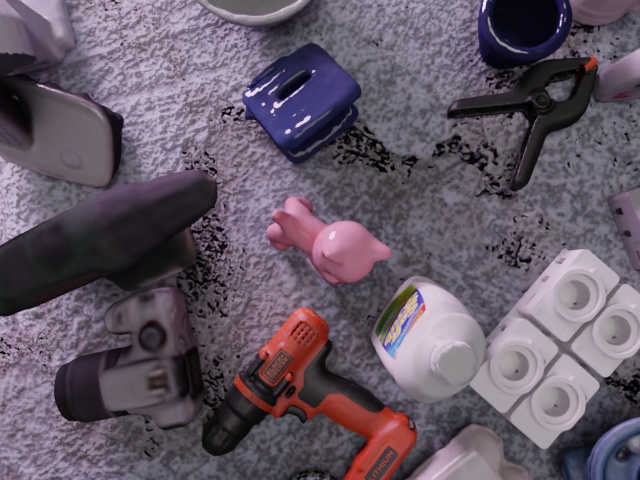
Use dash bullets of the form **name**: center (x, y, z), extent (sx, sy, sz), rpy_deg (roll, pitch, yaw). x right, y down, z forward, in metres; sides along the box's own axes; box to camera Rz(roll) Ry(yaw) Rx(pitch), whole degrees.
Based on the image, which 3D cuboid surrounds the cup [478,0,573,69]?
- **cup**: center (0.200, -0.233, 0.608), extent (0.091, 0.095, 0.118), rpy_deg (-18, 87, -1)

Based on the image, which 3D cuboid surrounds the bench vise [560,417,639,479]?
- **bench vise**: center (0.349, 0.203, 0.522), extent (0.207, 0.219, 0.121), rpy_deg (-37, 87, -2)

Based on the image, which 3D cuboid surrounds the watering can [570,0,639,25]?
- **watering can**: center (0.305, -0.303, 0.561), extent (0.173, 0.194, 0.101), rpy_deg (27, 87, 2)

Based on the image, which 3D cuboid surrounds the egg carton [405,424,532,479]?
- **egg carton**: center (0.143, 0.269, 0.594), extent (0.150, 0.069, 0.107), rpy_deg (-40, 88, -2)

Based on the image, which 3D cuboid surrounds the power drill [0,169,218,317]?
- **power drill**: center (-0.187, 0.002, 0.539), extent (0.229, 0.208, 0.075), rpy_deg (-24, 87, -1)

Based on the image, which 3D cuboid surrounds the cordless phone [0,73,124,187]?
- **cordless phone**: center (-0.284, -0.119, 0.557), extent (0.147, 0.185, 0.094), rpy_deg (14, 87, 1)

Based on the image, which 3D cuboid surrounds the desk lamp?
- **desk lamp**: center (-0.333, -0.231, 0.549), extent (0.118, 0.213, 0.203), rpy_deg (-14, 87, 0)

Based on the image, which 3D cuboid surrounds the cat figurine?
- **cat figurine**: center (0.005, 0.002, 0.584), extent (0.128, 0.117, 0.067), rpy_deg (30, 88, 2)

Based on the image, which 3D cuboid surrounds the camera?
- **camera**: center (-0.200, 0.129, 0.587), extent (0.137, 0.101, 0.143), rpy_deg (-12, 87, 0)

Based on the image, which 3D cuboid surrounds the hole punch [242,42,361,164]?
- **hole punch**: center (-0.023, -0.148, 0.605), extent (0.108, 0.091, 0.101), rpy_deg (-39, 87, -2)

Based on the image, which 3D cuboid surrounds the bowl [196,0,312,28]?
- **bowl**: center (-0.068, -0.301, 0.622), extent (0.167, 0.074, 0.167), rpy_deg (0, 87, 0)

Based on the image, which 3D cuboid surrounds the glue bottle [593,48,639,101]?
- **glue bottle**: center (0.344, -0.180, 0.566), extent (0.078, 0.173, 0.037), rpy_deg (-12, 87, 0)
